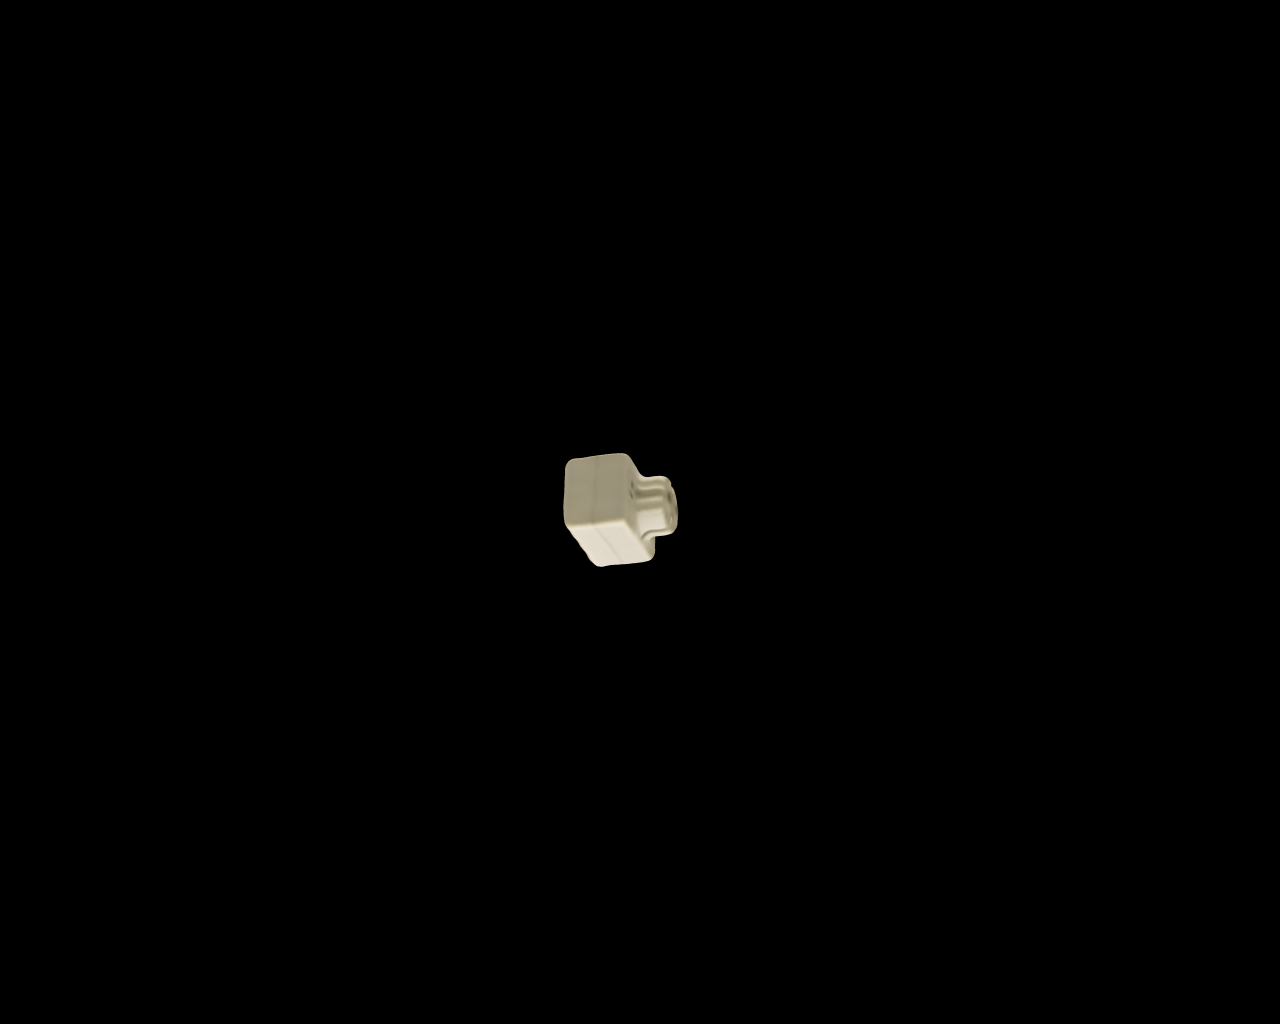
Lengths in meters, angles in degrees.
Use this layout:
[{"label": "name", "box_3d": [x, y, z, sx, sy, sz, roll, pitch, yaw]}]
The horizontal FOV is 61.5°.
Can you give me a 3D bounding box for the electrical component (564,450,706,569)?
[{"label": "electrical component", "box_3d": [0.001, -0.003, 0.650, 0.077, 0.047, 0.065, -7, -27, 14]}]
